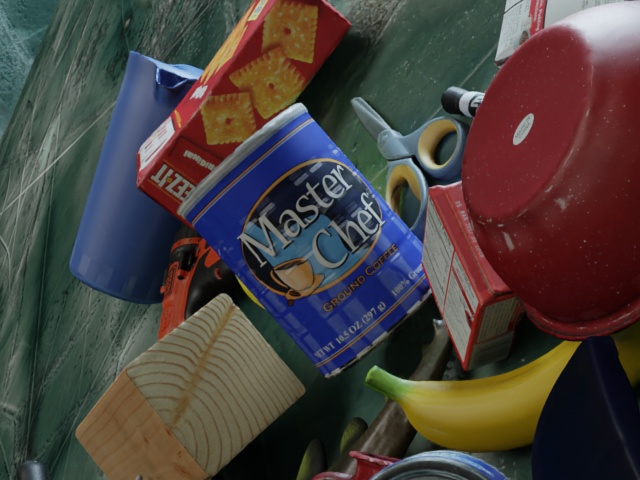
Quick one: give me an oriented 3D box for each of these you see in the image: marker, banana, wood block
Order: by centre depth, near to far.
[{"bbox_3d":[0.108,0.064,0.520,0.198,0.069,0.037,-31,22,38],"label":"banana"},{"bbox_3d":[0.111,-0.083,0.681,0.020,0.020,0.121,-67,26,4],"label":"marker"},{"bbox_3d":[-0.103,0.127,0.776,0.090,0.090,0.206,-38,-4,-29],"label":"wood block"}]

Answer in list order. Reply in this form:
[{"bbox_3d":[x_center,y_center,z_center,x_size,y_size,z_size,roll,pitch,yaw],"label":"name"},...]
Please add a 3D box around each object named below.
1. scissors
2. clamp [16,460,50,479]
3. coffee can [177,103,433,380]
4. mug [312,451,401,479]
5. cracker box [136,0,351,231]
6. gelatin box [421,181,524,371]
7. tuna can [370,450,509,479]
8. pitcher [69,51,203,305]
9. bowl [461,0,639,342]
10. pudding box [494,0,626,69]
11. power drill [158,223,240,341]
[{"bbox_3d":[0.064,-0.080,0.775,0.096,0.016,0.202,-50,31,30],"label":"scissors"},{"bbox_3d":[-0.206,0.283,0.797,0.210,0.036,0.164,33,116,59],"label":"clamp"},{"bbox_3d":[-0.004,0.001,0.664,0.103,0.140,0.103,-41,1,1],"label":"coffee can"},{"bbox_3d":[0.041,0.154,0.538,0.117,0.093,0.081,9,81,20],"label":"mug"},{"bbox_3d":[-0.075,-0.126,0.936,0.214,0.072,0.164,-51,15,4],"label":"cracker box"},{"bbox_3d":[0.082,0.019,0.577,0.089,0.030,0.073,88,164,-60],"label":"gelatin box"},{"bbox_3d":[0.052,0.137,0.470,0.086,0.033,0.086,-3,82,18],"label":"tuna can"},{"bbox_3d":[-0.167,-0.063,1.107,0.145,0.149,0.243,28,100,49],"label":"pitcher"},{"bbox_3d":[0.109,-0.041,0.461,0.162,0.055,0.162,-51,28,41],"label":"bowl"},{"bbox_3d":[0.156,-0.149,0.625,0.114,0.039,0.090,-17,55,56],"label":"pudding box"},{"bbox_3d":[-0.079,-0.004,0.953,0.188,0.057,0.184,-43,34,45],"label":"power drill"}]
